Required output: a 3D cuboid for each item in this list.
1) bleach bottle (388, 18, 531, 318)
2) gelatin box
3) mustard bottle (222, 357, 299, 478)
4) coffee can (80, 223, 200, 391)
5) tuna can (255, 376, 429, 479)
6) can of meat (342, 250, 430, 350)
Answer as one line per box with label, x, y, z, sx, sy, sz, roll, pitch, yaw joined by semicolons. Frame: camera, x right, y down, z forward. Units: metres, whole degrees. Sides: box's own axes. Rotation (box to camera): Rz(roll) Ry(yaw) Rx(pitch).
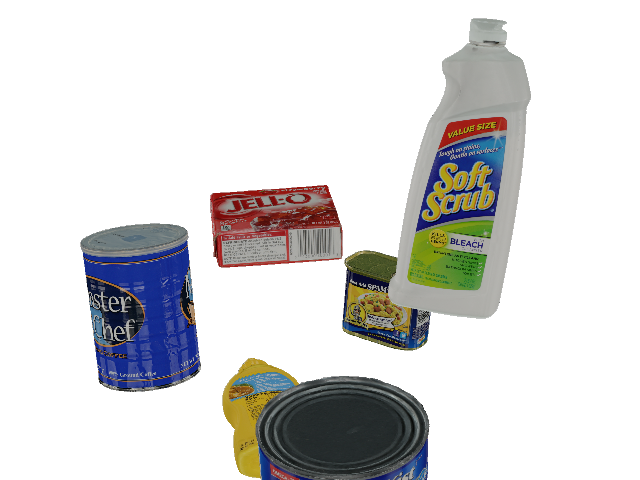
bleach bottle;0.121;-0.063;0.916;0.103;0.251;0.068;9;18;14
gelatin box;-0.033;-0.012;0.759;0.089;0.030;0.073;-4;25;-6
mustard bottle;-0.065;0.197;1.255;0.096;0.058;0.192;-9;29;-10
coffee can;-0.174;0.063;1.042;0.103;0.140;0.103;-4;14;1
tuna can;0.011;0.105;0.532;0.086;0.034;0.086;-2;25;1
can of meat;0.075;0.067;1.181;0.102;0.084;0.057;16;24;28
